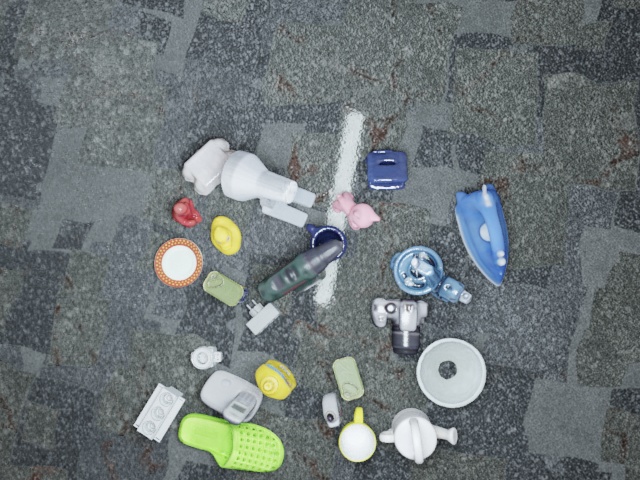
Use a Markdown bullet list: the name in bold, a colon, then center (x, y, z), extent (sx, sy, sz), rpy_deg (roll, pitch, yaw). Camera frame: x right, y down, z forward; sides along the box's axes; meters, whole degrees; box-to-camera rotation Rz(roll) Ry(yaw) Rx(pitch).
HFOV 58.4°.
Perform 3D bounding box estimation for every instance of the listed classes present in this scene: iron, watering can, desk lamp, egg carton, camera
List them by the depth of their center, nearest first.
- **watering can**: center (0.231, 0.460, 1.346), extent (0.173, 0.194, 0.101), rpy_deg (-26, 83, 1)
- **iron**: center (0.421, -0.014, 1.412), extent (0.118, 0.141, 0.258), rpy_deg (-15, 83, 2)
- **desk lamp**: center (-0.124, -0.127, 1.421), extent (0.203, 0.213, 0.118), rpy_deg (21, 85, 6)
- **camera**: center (0.198, 0.214, 1.422), extent (0.143, 0.101, 0.137), rpy_deg (2, 84, 4)
- **egg carton**: center (-0.286, -0.195, 1.511), extent (0.150, 0.069, 0.107), rpy_deg (-44, 83, -2)

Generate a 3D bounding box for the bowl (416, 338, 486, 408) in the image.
- **bowl**: center (0.319, 0.325, 1.415), extent (0.167, 0.075, 0.167), rpy_deg (0, 84, 4)

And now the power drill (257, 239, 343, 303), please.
- **power drill**: center (-0.040, 0.075, 1.397), extent (0.229, 0.208, 0.075), rpy_deg (-33, 83, 0)

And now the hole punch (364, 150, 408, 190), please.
- **hole punch**: center (0.169, -0.184, 1.471), extent (0.108, 0.091, 0.101), rpy_deg (-1, 84, 4)

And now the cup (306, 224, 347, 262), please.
- **cup**: center (0.013, 0.005, 1.458), extent (0.117, 0.095, 0.092), rpy_deg (41, 88, 7)

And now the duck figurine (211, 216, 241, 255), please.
- **duck figurine**: center (-0.250, -0.015, 1.481), extent (0.077, 0.086, 0.104), rpy_deg (-22, 83, 1)

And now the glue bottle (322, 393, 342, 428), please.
- **glue bottle**: center (0.028, 0.416, 1.374), extent (0.037, 0.173, 0.078), rpy_deg (-18, 83, 2)

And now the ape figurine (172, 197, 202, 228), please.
- **ape figurine**: center (-0.354, -0.074, 1.491), extent (0.076, 0.092, 0.078), rpy_deg (5, 84, 4)

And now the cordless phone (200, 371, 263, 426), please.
- **cordless phone**: center (-0.224, 0.389, 1.386), extent (0.147, 0.185, 0.094), rpy_deg (23, 86, 6)

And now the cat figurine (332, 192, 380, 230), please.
- **cat figurine**: center (0.089, -0.074, 1.451), extent (0.127, 0.118, 0.067), rpy_deg (42, 88, 7)

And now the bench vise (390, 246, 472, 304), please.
- **bench vise**: center (0.273, 0.079, 1.372), extent (0.207, 0.220, 0.121), rpy_deg (12, 85, 5)
